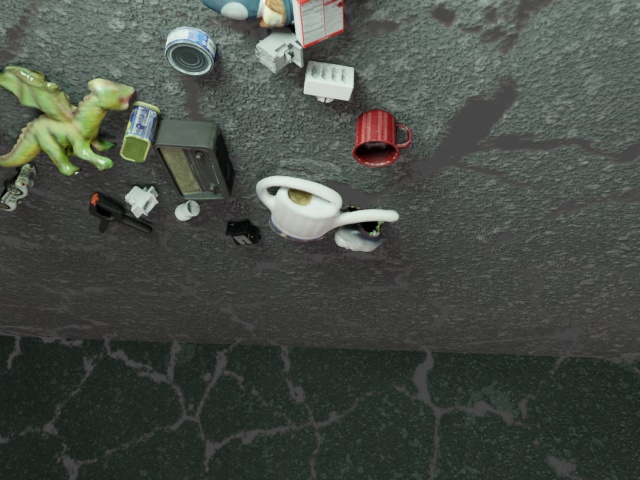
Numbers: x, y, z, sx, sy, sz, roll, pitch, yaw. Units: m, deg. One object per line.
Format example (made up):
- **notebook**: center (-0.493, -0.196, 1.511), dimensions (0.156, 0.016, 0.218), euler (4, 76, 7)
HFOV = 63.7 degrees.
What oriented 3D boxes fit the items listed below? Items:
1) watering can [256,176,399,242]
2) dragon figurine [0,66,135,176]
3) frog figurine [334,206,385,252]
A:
- **watering can**: center (0.004, -0.065, 1.288), dimensions (0.347, 0.106, 0.220), euler (17, 152, -6)
- **dragon figurine**: center (-0.554, -0.249, 1.043), dimensions (0.410, 0.125, 0.237), euler (-4, 135, 12)
- **frog figurine**: center (0.100, -0.006, 1.409), dimensions (0.138, 0.125, 0.156), euler (-5, 148, -28)
